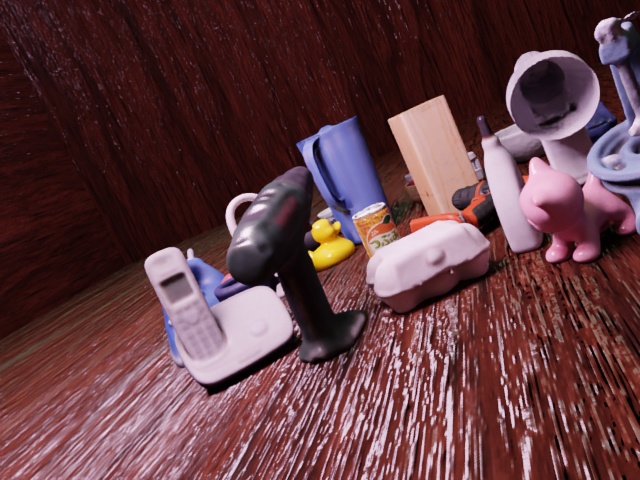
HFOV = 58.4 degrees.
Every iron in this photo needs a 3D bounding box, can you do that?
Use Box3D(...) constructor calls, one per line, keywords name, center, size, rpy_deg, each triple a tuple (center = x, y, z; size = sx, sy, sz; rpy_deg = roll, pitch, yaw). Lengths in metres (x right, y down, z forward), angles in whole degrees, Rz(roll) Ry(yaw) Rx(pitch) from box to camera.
Box3D(name="iron", center=(-0.224, 0.104, 0.982), size=(0.118, 0.141, 0.258), rpy_deg=(-23, 10, 8))

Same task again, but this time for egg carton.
Box3D(name="egg carton", center=(0.132, 0.030, 0.712), size=(0.150, 0.069, 0.107), rpy_deg=(-26, 10, -5))

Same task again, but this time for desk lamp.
Box3D(name="desk lamp", center=(0.357, -0.185, 0.872), size=(0.117, 0.214, 0.203), rpy_deg=(-21, 10, 19))

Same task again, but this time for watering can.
Box3D(name="watering can", center=(-0.098, 0.005, 1.042), size=(0.172, 0.194, 0.101), rpy_deg=(-16, 13, 43))

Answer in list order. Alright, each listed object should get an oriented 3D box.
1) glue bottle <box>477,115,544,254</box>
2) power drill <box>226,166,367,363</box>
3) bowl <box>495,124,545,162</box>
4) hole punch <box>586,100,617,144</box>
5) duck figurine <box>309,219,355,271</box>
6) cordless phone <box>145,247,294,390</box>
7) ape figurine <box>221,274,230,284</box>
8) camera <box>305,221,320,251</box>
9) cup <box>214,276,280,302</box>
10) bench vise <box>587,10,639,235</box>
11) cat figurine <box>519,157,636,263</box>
Box3D(name="glue bottle", center=(0.230, -0.074, 0.710), size=(0.037, 0.173, 0.078), rpy_deg=(-19, 11, 30))
Box3D(name="power drill", center=(-0.023, 0.028, 0.688), size=(0.075, 0.208, 0.230), rpy_deg=(-21, 11, 23))
Box3D(name="bowl", center=(0.447, -0.213, 1.219), size=(0.167, 0.075, 0.167), rpy_deg=(-24, 10, 5))
Box3D(name="hole punch", center=(0.478, -0.203, 1.040), size=(0.108, 0.091, 0.101), rpy_deg=(-23, 10, 13))
Box3D(name="duck figurine", center=(0.010, 0.004, 1.103), size=(0.105, 0.086, 0.077), rpy_deg=(-30, 11, -30))
Box3D(name="cordless phone", center=(-0.130, 0.081, 0.738), size=(0.148, 0.185, 0.094), rpy_deg=(-28, 10, -18))
Box3D(name="ape figurine", center=(-0.130, 0.097, 0.936), size=(0.076, 0.092, 0.078), rpy_deg=(-22, 10, 18))
Box3D(name="camera", center=(-0.058, 0.006, 1.219), size=(0.137, 0.101, 0.143), rpy_deg=(-28, 10, -16))
Box3D(name="cup", center=(-0.086, 0.090, 0.853), size=(0.118, 0.095, 0.091), rpy_deg=(-27, 10, -13))
Box3D(name="bench vise", center=(0.328, -0.123, 0.590), size=(0.121, 0.220, 0.208), rpy_deg=(-20, 11, 24))
Box3D(name="cat figurine", center=(0.265, -0.040, 0.611), size=(0.128, 0.118, 0.067), rpy_deg=(-29, 11, -23))
